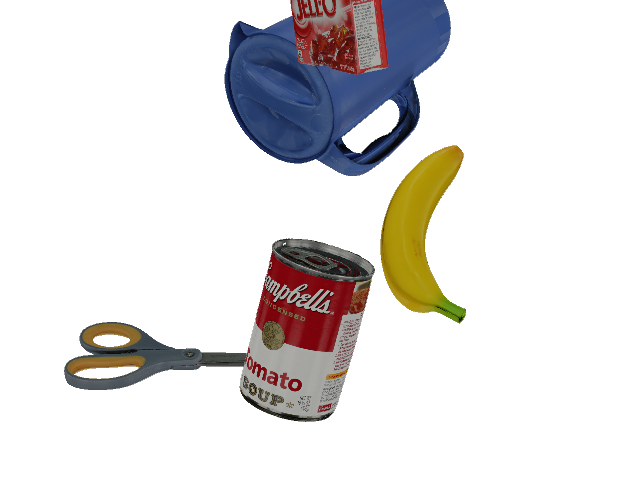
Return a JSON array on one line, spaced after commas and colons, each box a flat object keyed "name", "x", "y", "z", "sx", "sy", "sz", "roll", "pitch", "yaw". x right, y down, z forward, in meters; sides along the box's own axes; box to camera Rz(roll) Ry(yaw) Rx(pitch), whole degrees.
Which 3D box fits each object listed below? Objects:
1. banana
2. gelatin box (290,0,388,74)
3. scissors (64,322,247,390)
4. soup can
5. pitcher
[{"name": "banana", "x": 0.086, "y": -0.009, "z": 0.902, "sx": 0.069, "sy": 0.197, "sz": 0.037, "roll": 8, "pitch": -40, "yaw": -3}, {"name": "gelatin box", "x": 0.010, "y": -0.159, "z": 0.753, "sx": 0.030, "sy": 0.073, "sz": 0.089, "roll": -18, "pitch": 22, "yaw": -25}, {"name": "scissors", "x": -0.128, "y": 0.096, "z": 0.952, "sx": 0.201, "sy": 0.016, "sz": 0.096, "roll": -7, "pitch": 32, "yaw": -18}, {"name": "soup can", "x": -0.010, "y": 0.058, "z": 0.696, "sx": 0.068, "sy": 0.102, "sz": 0.068, "roll": 14, "pitch": 15, "yaw": -4}, {"name": "pitcher", "x": 0.034, "y": -0.177, "z": 1.078, "sx": 0.145, "sy": 0.149, "sz": 0.242, "roll": 16, "pitch": 38, "yaw": 35}]
